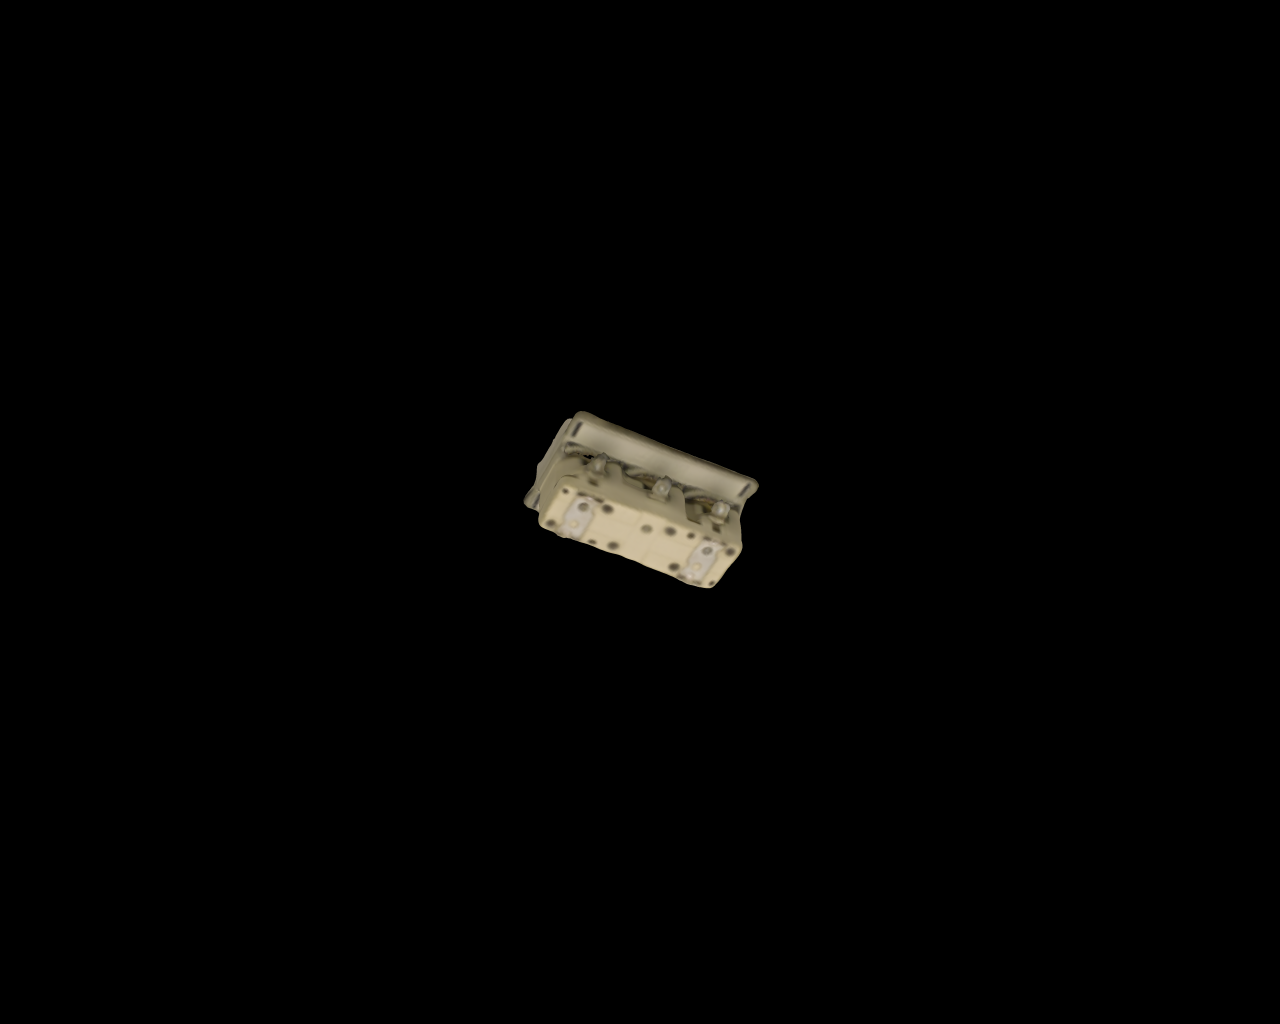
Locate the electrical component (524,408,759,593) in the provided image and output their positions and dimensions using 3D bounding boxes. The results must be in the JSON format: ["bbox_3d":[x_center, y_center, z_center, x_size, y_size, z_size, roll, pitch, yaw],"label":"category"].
[{"bbox_3d":[0.001,-0.003,0.650,0.121,0.078,0.063,22,38,-18],"label":"electrical component"}]
